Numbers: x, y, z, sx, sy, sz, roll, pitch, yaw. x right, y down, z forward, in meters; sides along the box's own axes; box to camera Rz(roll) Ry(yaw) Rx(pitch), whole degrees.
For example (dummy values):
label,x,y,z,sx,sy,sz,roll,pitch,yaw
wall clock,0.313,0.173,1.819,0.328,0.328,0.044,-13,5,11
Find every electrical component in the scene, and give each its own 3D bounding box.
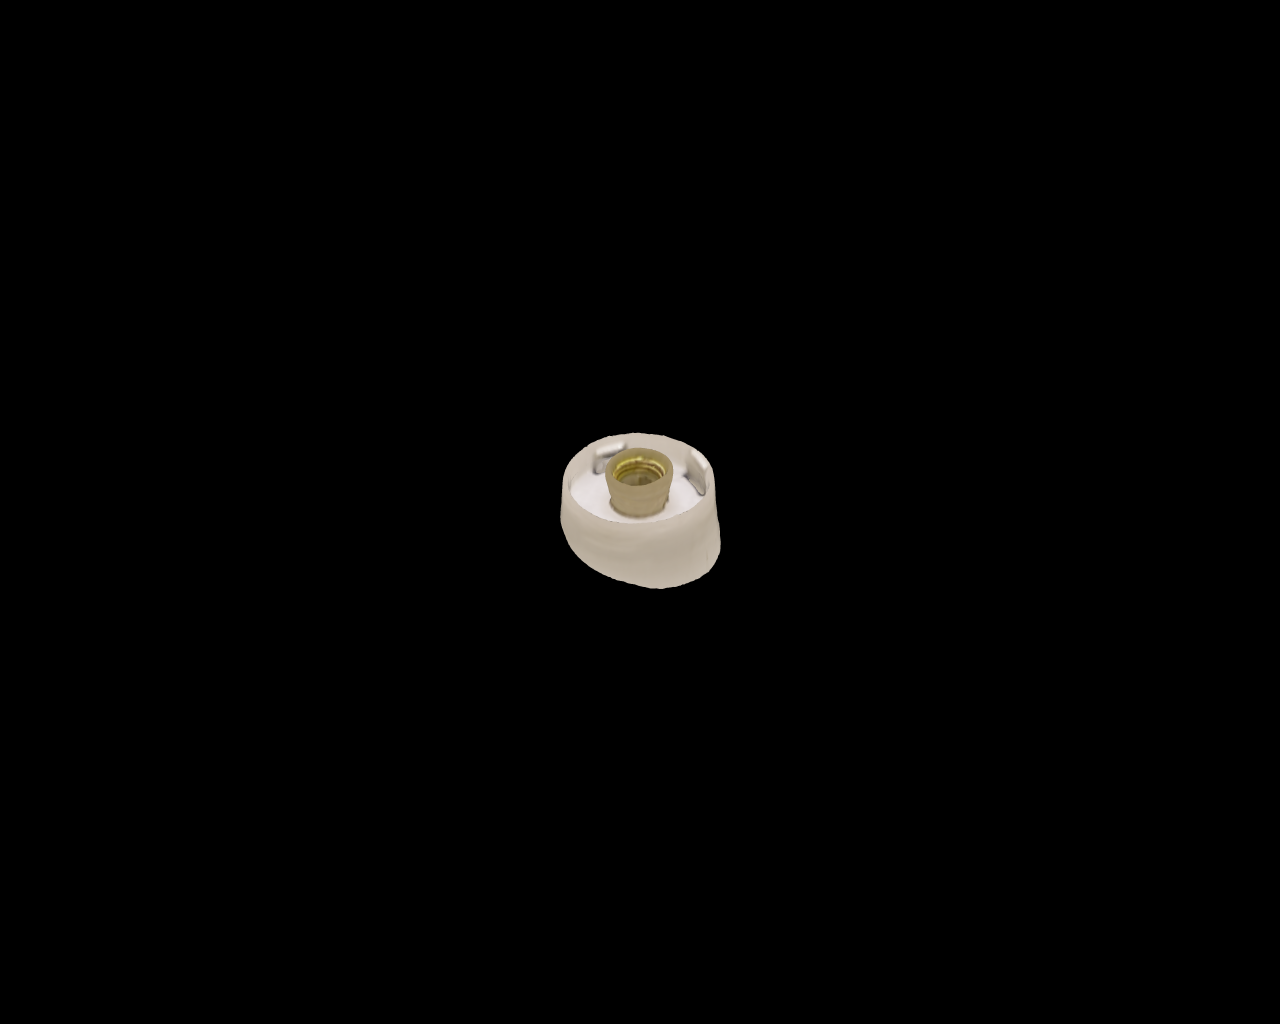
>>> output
label,x,y,z,sx,sy,sz,roll,pitch,yaw
electrical component,0.001,-0.003,0.650,0.099,0.064,0.099,0,39,0
